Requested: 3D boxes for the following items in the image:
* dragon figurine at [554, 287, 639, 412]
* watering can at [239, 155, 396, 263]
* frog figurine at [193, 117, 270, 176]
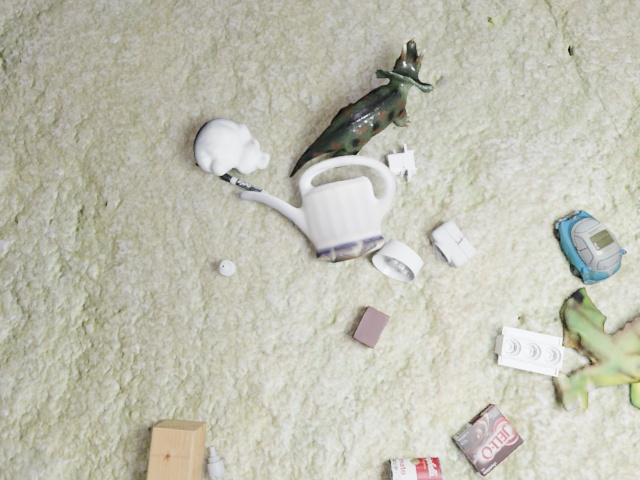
[{"bbox_3d":[0.629,0.190,1.067,0.244,0.120,0.413,32,81,15],"label":"dragon figurine"},{"bbox_3d":[0.003,-0.057,1.131,0.346,0.104,0.225,-14,87,12],"label":"watering can"},{"bbox_3d":[-0.199,-0.200,1.162,0.160,0.120,0.140,25,62,18],"label":"frog figurine"}]
